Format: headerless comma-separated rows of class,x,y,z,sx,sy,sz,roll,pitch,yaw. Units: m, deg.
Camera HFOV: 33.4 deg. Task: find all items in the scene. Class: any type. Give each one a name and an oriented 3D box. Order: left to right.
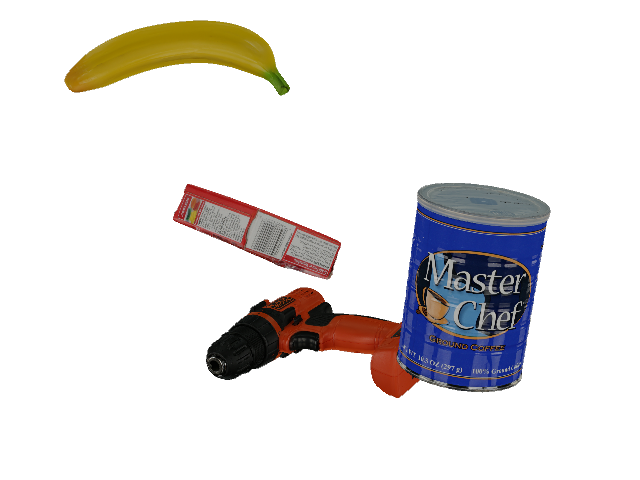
banana,-0.127,-0.165,0.951,0.197,0.069,0.037,-1,-33,-4
gelatin box,-0.041,-0.005,0.709,0.073,0.030,0.089,21,-1,42
power drill,0.005,0.100,1.034,0.188,0.057,0.184,10,22,28
coffee can,0.119,0.034,0.843,0.103,0.140,0.103,6,16,-2
